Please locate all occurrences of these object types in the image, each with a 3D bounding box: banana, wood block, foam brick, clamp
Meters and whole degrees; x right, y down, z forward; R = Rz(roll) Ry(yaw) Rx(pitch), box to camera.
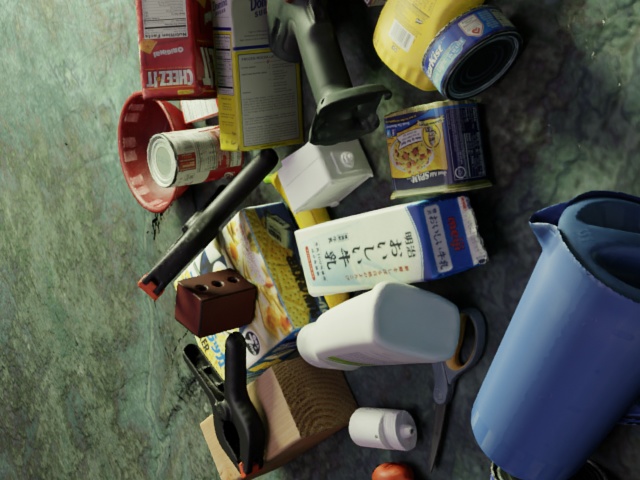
[{"bbox_3d":[-0.007,-0.010,1.202,0.198,0.037,0.070,64,162,19],"label":"banana"},{"bbox_3d":[-0.052,0.217,1.281,0.206,0.090,0.091,-44,66,50],"label":"wood block"},{"bbox_3d":[-0.120,0.072,1.223,0.053,0.078,0.051,32,124,41],"label":"foam brick"},{"bbox_3d":[-0.098,0.185,1.225,0.120,0.039,0.171,-36,77,57],"label":"clamp"},{"bbox_3d":[-0.139,-0.013,1.246,0.036,0.209,0.165,42,160,-8],"label":"clamp"}]

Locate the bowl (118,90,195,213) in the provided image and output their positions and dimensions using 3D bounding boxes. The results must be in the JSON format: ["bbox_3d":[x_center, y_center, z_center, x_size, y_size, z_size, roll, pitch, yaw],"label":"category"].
[{"bbox_3d":[-0.205,-0.119,1.407,0.162,0.055,0.162,21,117,48],"label":"bowl"}]

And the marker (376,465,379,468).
[{"bbox_3d":[0.076,0.312,1.201,0.020,0.020,0.121,-2,99,53],"label":"marker"}]

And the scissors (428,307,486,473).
[{"bbox_3d":[0.117,0.140,1.099,0.096,0.016,0.202,48,134,36],"label":"scissors"}]

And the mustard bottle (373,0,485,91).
[{"bbox_3d":[0.111,-0.237,0.956,0.096,0.058,0.192,52,137,36],"label":"mustard bottle"}]

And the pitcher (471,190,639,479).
[{"bbox_3d":[0.222,0.094,0.870,0.243,0.144,0.149,108,146,-40],"label":"pitcher"}]

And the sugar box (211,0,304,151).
[{"bbox_3d":[-0.069,-0.190,1.177,0.048,0.093,0.176,10,108,50],"label":"sugar box"}]

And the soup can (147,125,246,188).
[{"bbox_3d":[-0.150,-0.103,1.303,0.069,0.102,0.068,20,116,48],"label":"soup can"}]

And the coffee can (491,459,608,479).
[{"bbox_3d":[0.198,0.271,0.960,0.103,0.102,0.140,24,119,47],"label":"coffee can"}]

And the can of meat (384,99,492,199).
[{"bbox_3d":[0.108,-0.085,1.008,0.102,0.057,0.084,-5,95,53],"label":"can of meat"}]

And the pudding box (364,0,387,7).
[{"bbox_3d":[0.060,-0.295,1.024,0.090,0.039,0.114,58,142,23],"label":"pudding box"}]

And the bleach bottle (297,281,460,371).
[{"bbox_3d":[0.037,0.099,1.104,0.251,0.102,0.068,-22,54,61],"label":"bleach bottle"}]

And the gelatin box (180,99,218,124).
[{"bbox_3d":[-0.142,-0.188,1.326,0.089,0.030,0.073,-9,96,52],"label":"gelatin box"}]

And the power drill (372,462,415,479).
[{"bbox_3d":[0.126,0.336,1.111,0.188,0.057,0.184,2,102,52],"label":"power drill"}]

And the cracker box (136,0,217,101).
[{"bbox_3d":[-0.148,-0.264,1.192,0.072,0.164,0.214,-2,97,10],"label":"cracker box"}]

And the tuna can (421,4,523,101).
[{"bbox_3d":[0.133,-0.161,0.929,0.034,0.085,0.086,56,139,24],"label":"tuna can"}]
